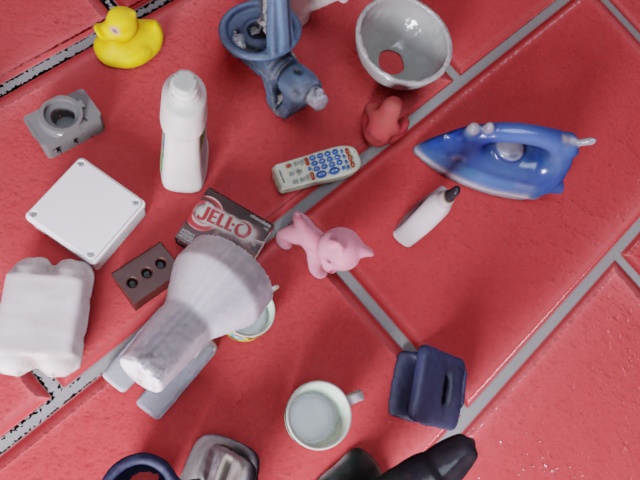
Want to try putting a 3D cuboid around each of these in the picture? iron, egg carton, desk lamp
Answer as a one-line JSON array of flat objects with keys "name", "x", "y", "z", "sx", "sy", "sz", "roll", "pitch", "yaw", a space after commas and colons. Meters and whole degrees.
[{"name": "iron", "x": 0.293, "y": -0.148, "z": 0.910, "sx": 0.258, "sy": 0.141, "sz": 0.118, "roll": 7, "pitch": 73, "yaw": -12}, {"name": "egg carton", "x": -0.346, "y": 0.096, "z": 0.721, "sx": 0.107, "sy": 0.069, "sz": 0.150, "roll": 5, "pitch": 74, "yaw": -13}, {"name": "desk lamp", "x": -0.162, "y": 0.110, "z": 0.687, "sx": 0.118, "sy": 0.213, "sz": 0.203, "roll": 38, "pitch": 70, "yaw": -1}]

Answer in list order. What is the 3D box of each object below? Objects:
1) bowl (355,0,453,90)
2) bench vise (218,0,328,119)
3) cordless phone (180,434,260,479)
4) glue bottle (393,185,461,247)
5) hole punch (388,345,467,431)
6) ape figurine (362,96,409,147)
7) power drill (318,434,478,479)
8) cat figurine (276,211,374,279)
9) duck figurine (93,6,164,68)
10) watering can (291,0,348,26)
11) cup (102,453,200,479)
[{"name": "bowl", "x": 0.129, "y": -0.314, "z": 0.951, "sx": 0.168, "sy": 0.074, "sz": 0.167, "roll": 4, "pitch": 74, "yaw": -13}, {"name": "bench vise", "x": -0.052, "y": -0.292, "z": 0.822, "sx": 0.207, "sy": 0.219, "sz": 0.121, "roll": 33, "pitch": 70, "yaw": -3}, {"name": "cordless phone", "x": -0.120, "y": 0.306, "z": 0.658, "sx": 0.094, "sy": 0.185, "sz": 0.148, "roll": 19, "pitch": 71, "yaw": -8}, {"name": "glue bottle", "x": 0.163, "y": -0.045, "z": 0.832, "sx": 0.037, "sy": 0.173, "sz": 0.078, "roll": 37, "pitch": 70, "yaw": -1}, {"name": "hole punch", "x": 0.160, "y": 0.206, "z": 0.805, "sx": 0.101, "sy": 0.091, "sz": 0.109, "roll": 16, "pitch": 72, "yaw": -9}, {"name": "ape figurine", "x": 0.105, "y": -0.194, "z": 0.902, "sx": 0.078, "sy": 0.092, "sz": 0.076, "roll": 40, "pitch": 70, "yaw": 0}, {"name": "power drill", "x": 0.065, "y": 0.310, "z": 0.690, "sx": 0.230, "sy": 0.208, "sz": 0.075, "roll": -37, "pitch": 86, "yaw": -20}, {"name": "cat figurine", "x": 0.007, "y": 0.003, "z": 0.809, "sx": 0.128, "sy": 0.117, "sz": 0.067, "roll": 39, "pitch": 70, "yaw": -1}, {"name": "duck figurine", "x": -0.282, "y": -0.308, "z": 0.840, "sx": 0.105, "sy": 0.086, "sz": 0.077, "roll": -24, "pitch": 82, "yaw": -19}, {"name": "watering can", "x": -0.034, "y": -0.418, "z": 0.875, "sx": 0.173, "sy": 0.194, "sz": 0.101, "roll": 8, "pitch": 73, "yaw": -11}, {"name": "cup", "x": -0.201, "y": 0.299, "z": 0.688, "sx": 0.118, "sy": 0.095, "sz": 0.091, "roll": -4, "pitch": 76, "yaw": -15}]
